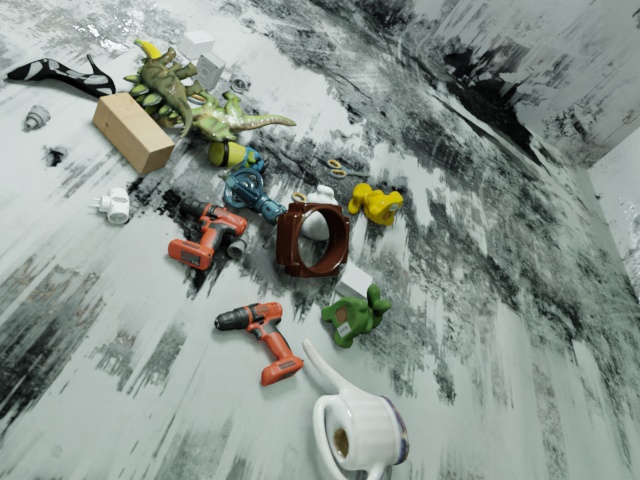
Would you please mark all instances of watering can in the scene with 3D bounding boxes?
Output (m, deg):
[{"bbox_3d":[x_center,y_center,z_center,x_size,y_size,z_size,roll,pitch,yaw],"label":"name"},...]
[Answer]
[{"bbox_3d":[0.075,0.383,1.154,0.223,0.102,0.356,12,46,-32],"label":"watering can"}]

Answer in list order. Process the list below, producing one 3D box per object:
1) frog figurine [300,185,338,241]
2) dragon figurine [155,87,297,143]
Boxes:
[{"bbox_3d":[0.005,-0.076,1.508,0.137,0.156,0.126,25,42,-18],"label":"frog figurine"},{"bbox_3d":[-0.276,-0.340,1.528,0.410,0.119,0.249,8,38,-4],"label":"dragon figurine"}]
